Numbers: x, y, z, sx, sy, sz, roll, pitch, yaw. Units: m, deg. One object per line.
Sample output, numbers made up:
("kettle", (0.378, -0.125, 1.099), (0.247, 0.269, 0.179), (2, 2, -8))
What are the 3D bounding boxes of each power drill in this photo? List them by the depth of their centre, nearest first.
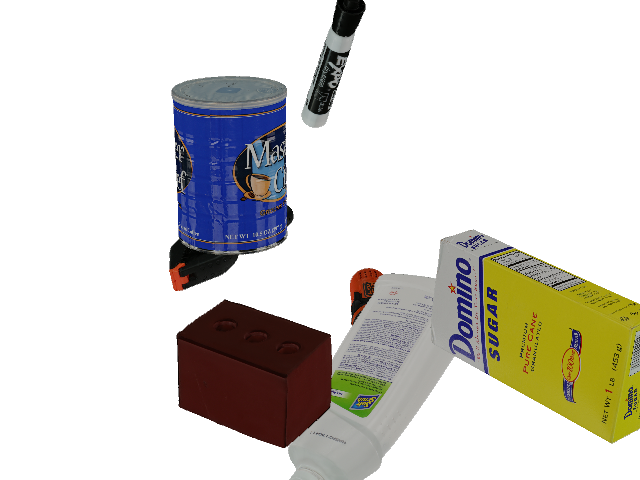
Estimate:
("power drill", (0.127, 0.082, 1.207), (0.187, 0.057, 0.184), (-3, 27, -1))

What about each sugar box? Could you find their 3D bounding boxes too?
("sugar box", (0.158, 0.065, 0.780), (0.048, 0.093, 0.176), (-17, 29, -40))

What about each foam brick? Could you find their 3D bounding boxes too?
("foam brick", (-0.039, 0.077, 0.625), (0.078, 0.051, 0.052), (16, 28, 25))

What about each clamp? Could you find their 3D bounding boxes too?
("clamp", (-0.108, 0.000, 1.218), (0.120, 0.039, 0.171), (-1, 35, 25))

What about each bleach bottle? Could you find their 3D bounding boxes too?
("bleach bottle", (0.040, 0.131, 0.935), (0.103, 0.068, 0.250), (5, 39, 36))

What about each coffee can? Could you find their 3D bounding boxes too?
("coffee can", (-0.081, -0.070, 0.972), (0.103, 0.140, 0.103), (0, 21, 0))

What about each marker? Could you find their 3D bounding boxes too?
("marker", (0.008, -0.121, 0.721), (0.020, 0.020, 0.121), (0, -33, -14))
